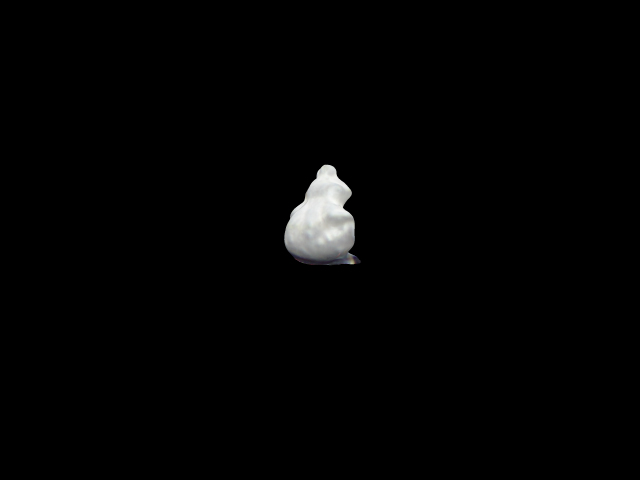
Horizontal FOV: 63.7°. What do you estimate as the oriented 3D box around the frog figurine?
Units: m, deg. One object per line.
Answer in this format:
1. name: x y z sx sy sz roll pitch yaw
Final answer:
1. frog figurine: 0.003 -0.043 0.850 0.123 0.158 0.138 -6 13 -28
